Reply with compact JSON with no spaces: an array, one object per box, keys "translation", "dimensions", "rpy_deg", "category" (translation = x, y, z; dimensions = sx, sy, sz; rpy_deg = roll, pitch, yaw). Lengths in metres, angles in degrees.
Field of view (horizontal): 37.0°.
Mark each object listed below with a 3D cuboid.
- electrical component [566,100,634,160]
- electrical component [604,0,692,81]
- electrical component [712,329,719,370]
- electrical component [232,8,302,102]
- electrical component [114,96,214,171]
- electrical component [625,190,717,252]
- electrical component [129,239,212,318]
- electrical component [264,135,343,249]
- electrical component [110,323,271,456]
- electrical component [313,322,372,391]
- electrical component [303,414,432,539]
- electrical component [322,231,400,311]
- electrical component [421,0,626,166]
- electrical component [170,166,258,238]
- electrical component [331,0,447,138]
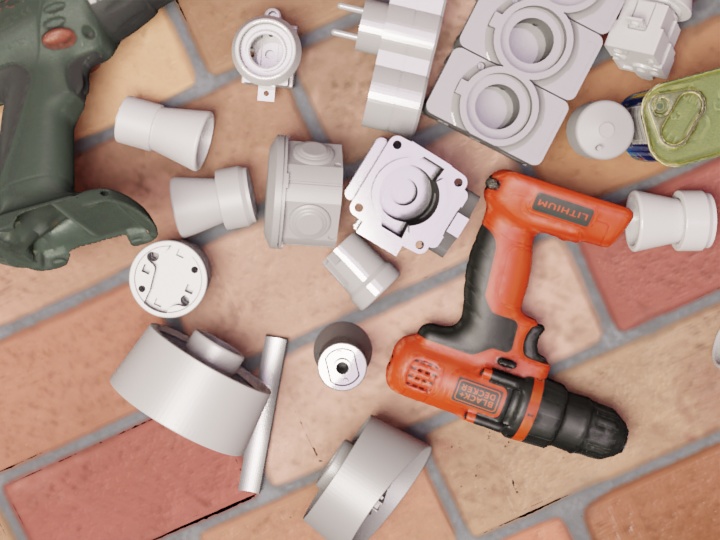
[{"translation":[0.165,-0.098,0.755],"dimensions":[0.040,0.078,0.040],"rpy_deg":[0,97,-1],"category":"electrical component"},{"translation":[0.205,-0.172,0.760],"dimensions":[0.048,0.066,0.055],"rpy_deg":[20,87,31],"category":"electrical component"},{"translation":[0.297,0.060,0.785],"dimensions":[0.057,0.058,0.078],"rpy_deg":[26,95,-6],"category":"electrical component"},{"translation":[-0.065,-0.153,0.758],"dimensions":[0.048,0.055,0.066],"rpy_deg":[5,96,-1],"category":"electrical component"},{"translation":[-0.142,-0.101,0.771],"dimensions":[0.065,0.044,0.044],"rpy_deg":[16,96,2],"category":"electrical component"},{"translation":[0.225,-0.036,0.780],"dimensions":[0.055,0.045,0.045],"rpy_deg":[0,96,-1],"category":"electrical component"},{"translation":[-0.135,0.004,0.779],"dimensions":[0.055,0.047,0.055],"rpy_deg":[0,96,-1],"category":"electrical component"},{"translation":[-0.041,-0.054,0.758],"dimensions":[0.051,0.080,0.080],"rpy_deg":[4,96,-6],"category":"electrical component"},{"translation":[-0.114,0.077,0.760],"dimensions":[0.108,0.108,0.060],"rpy_deg":[31,89,-4],"category":"electrical component"},{"translation":[-0.013,0.064,0.778],"dimensions":[0.044,0.065,0.044],"rpy_deg":[0,96,-1],"category":"electrical component"},{"translation":[0.005,0.155,0.775],"dimensions":[0.064,0.099,0.099],"rpy_deg":[34,95,2],"category":"electrical component"},{"translation":[0.000,0.000,0.785],"dimensions":[0.040,0.040,0.046],"rpy_deg":[-44,90,4],"category":"electrical component"},{"translation":[0.117,-0.159,0.756],"dimensions":[0.089,0.061,0.150],"rpy_deg":[27,95,-3],"category":"electrical component"},{"translation":[-0.105,-0.049,0.775],"dimensions":[0.055,0.045,0.045],"rpy_deg":[-10,96,0],"category":"electrical component"},{"translation":[0.018,-0.169,0.759],"dimensions":[0.074,0.052,0.138],"rpy_deg":[13,95,-2],"category":"electrical component"}]
